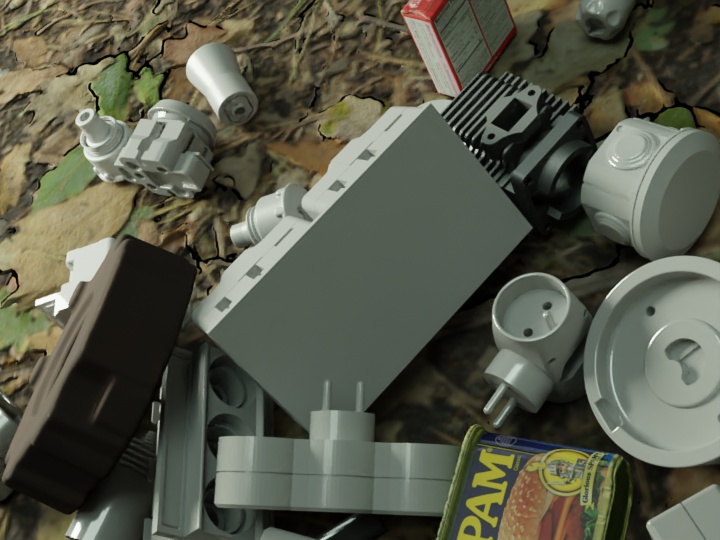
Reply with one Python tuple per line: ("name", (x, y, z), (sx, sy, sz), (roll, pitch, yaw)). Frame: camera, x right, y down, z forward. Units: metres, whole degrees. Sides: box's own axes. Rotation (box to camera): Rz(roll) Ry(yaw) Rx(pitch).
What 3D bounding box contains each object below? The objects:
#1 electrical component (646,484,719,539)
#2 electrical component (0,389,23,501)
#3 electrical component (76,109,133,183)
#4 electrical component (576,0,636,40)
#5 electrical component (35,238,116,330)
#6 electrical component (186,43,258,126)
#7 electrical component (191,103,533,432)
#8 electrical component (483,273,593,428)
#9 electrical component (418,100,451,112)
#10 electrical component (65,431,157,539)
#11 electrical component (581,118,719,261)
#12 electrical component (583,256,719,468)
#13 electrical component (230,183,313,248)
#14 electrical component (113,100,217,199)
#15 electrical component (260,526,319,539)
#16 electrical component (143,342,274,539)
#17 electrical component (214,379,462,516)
("electrical component", (0.185, 0.133, 0.502), (0.076, 0.083, 0.047), (-31, 50, 4))
("electrical component", (-0.271, 0.116, 0.757), (0.059, 0.053, 0.095), (-48, 51, -11))
("electrical component", (-0.206, -0.105, 0.872), (0.048, 0.062, 0.048), (-13, 53, 18))
("electrical component", (0.180, -0.195, 0.765), (0.035, 0.035, 0.061), (17, 64, 34))
("electrical component", (-0.193, 0.014, 0.798), (0.081, 0.042, 0.063), (-18, 48, 13))
("electrical component", (-0.109, -0.147, 0.870), (0.044, 0.044, 0.065), (-34, 54, 1))
("electrical component", (0.000, 0.000, 0.660), (0.186, 0.105, 0.060), (-46, 22, -9))
("electrical component", (0.096, 0.053, 0.605), (0.043, 0.077, 0.079), (28, 73, 37))
("electrical component", (0.021, -0.064, 0.725), (0.052, 0.073, 0.138), (32, 76, 38))
("electrical component", (-0.149, 0.141, 0.686), (0.043, 0.043, 0.081), (9, 62, 31))
("electrical component", (0.174, -0.048, 0.637), (0.051, 0.080, 0.080), (28, 73, 43))
("electrical component", (0.180, 0.051, 0.565), (0.108, 0.060, 0.108), (-14, 69, 43))
("electrical component", (-0.062, -0.032, 0.764), (0.062, 0.048, 0.048), (-16, 52, 25))
("electrical component", (-0.147, -0.095, 0.841), (0.078, 0.058, 0.057), (9, 65, 31))
("electrical component", (-0.019, 0.195, 0.574), (0.100, 0.048, 0.099), (9, 67, 25))
("electrical component", (-0.094, 0.116, 0.659), (0.063, 0.079, 0.121), (-38, 42, 38))
("electrical component", (-0.010, 0.098, 0.604), (0.138, 0.052, 0.073), (3, 77, -2))
